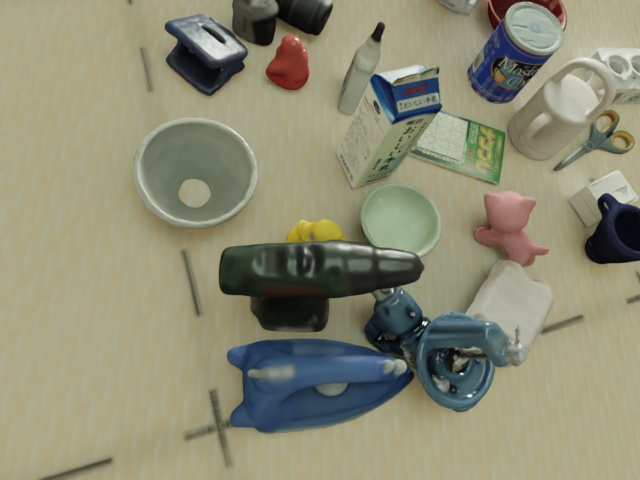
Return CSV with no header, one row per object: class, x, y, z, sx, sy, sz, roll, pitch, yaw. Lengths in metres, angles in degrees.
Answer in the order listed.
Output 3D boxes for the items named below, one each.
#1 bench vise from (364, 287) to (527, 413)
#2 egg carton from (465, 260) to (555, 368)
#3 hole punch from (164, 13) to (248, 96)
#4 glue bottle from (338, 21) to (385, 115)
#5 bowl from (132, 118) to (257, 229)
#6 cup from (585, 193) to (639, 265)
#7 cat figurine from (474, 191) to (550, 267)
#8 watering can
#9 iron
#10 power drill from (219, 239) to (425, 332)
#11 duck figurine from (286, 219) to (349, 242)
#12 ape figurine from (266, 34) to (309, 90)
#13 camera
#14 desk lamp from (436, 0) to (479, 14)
bench vise,0.145,0.130,0.713,0.207,0.219,0.121,28,65,-1
egg carton,0.272,0.106,0.836,0.107,0.069,0.150,36,65,2
hole punch,-0.174,-0.299,0.877,0.108,0.091,0.101,39,65,4
glue bottle,0.068,-0.270,0.879,0.037,0.173,0.078,16,66,-6
bowl,-0.173,-0.082,0.800,0.167,0.074,0.167,5,68,-12
cup,0.463,-0.009,0.915,0.092,0.095,0.117,-24,76,-21
cat figurine,0.293,-0.020,0.865,0.067,0.117,0.127,-33,79,-23
watering can,0.402,-0.224,0.931,0.101,0.194,0.173,32,65,1
iron,0.019,0.167,0.710,0.259,0.141,0.118,-2,69,-14
power drill,-0.012,0.055,0.711,0.230,0.208,0.075,3,68,-12
duck figurine,0.007,0.003,0.804,0.104,0.086,0.077,21,65,-5
ape figurine,-0.047,-0.286,0.902,0.078,0.092,0.076,-27,77,-22
camera,-0.055,-0.390,0.937,0.137,0.100,0.143,29,65,-1
desk lamp,0.268,-0.506,1.000,0.118,0.213,0.203,33,65,1
